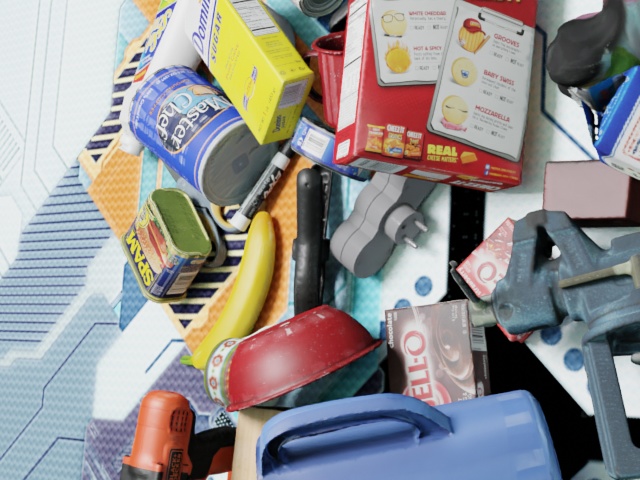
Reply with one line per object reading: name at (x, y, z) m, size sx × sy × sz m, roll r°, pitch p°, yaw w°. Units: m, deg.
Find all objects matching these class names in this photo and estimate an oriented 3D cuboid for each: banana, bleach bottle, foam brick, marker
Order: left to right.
bleach bottle at (-0.168, -0.213, 1.217) m, size 0.251 × 0.068 × 0.103 m, roll -66°, pitch 28°, yaw 8°
banana at (-0.091, 0.067, 1.136) m, size 0.070 × 0.037 × 0.198 m, roll 38°, pitch 103°, yaw 34°
marker at (-0.055, -0.063, 1.138) m, size 0.020 × 0.020 × 0.121 m, roll 37°, pitch 96°, yaw 34°
foam brick at (0.237, -0.039, 0.911) m, size 0.078 × 0.052 × 0.051 m, roll 0°, pitch 81°, yaw 37°

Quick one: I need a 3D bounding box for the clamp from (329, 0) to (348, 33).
clamp at (0.109, -0.273, 1.057) m, size 0.165 × 0.036 × 0.210 m, roll 35°, pitch 105°, yaw 33°

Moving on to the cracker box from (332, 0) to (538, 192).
cracker box at (0.105, -0.161, 0.960) m, size 0.072 × 0.164 × 0.214 m, roll 166°, pitch 111°, yaw -71°

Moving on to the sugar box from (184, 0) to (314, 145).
sugar box at (-0.076, -0.192, 1.082) m, size 0.176 × 0.048 × 0.093 m, roll 53°, pitch 144°, yaw 24°

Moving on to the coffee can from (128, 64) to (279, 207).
coffee can at (-0.127, -0.114, 1.155) m, size 0.140 × 0.102 × 0.103 m, roll 39°, pitch 104°, yaw 34°

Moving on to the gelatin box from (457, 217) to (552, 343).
gelatin box at (0.174, 0.036, 0.955) m, size 0.073 × 0.030 × 0.089 m, roll -47°, pitch 58°, yaw 19°

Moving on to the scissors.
scissors at (-0.136, -0.065, 1.206) m, size 0.096 × 0.016 × 0.202 m, roll -34°, pitch 64°, yaw 28°

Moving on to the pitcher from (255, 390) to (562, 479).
pitcher at (0.071, 0.195, 0.883) m, size 0.243 × 0.149 × 0.145 m, roll -14°, pitch 79°, yaw 4°

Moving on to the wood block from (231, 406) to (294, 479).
wood block at (-0.028, 0.266, 1.020) m, size 0.090 × 0.090 × 0.206 m, roll 1°, pitch 82°, yaw 36°

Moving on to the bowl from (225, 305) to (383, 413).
bowl at (-0.025, 0.104, 1.000) m, size 0.162 × 0.161 × 0.055 m, roll -24°, pitch 89°, yaw 30°

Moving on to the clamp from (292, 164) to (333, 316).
clamp at (-0.007, 0.001, 1.067) m, size 0.039 × 0.120 × 0.171 m, roll 8°, pitch 107°, yaw 11°

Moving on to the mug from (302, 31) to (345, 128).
mug at (0.031, -0.157, 1.045) m, size 0.117 × 0.093 × 0.081 m, roll 7°, pitch 117°, yaw 28°

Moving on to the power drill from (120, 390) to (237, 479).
power drill at (-0.115, 0.242, 1.028) m, size 0.057 × 0.187 × 0.184 m, roll 6°, pitch 83°, yaw 35°

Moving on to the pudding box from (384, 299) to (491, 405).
pudding box at (0.108, 0.115, 0.982) m, size 0.090 × 0.039 × 0.113 m, roll -10°, pitch 76°, yaw 34°

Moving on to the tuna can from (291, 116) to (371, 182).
tuna can at (0.015, -0.090, 1.060) m, size 0.086 × 0.086 × 0.034 m, roll 32°, pitch 102°, yaw 35°

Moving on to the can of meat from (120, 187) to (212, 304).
can of meat at (-0.169, 0.005, 1.177) m, size 0.084 × 0.057 × 0.102 m, roll -53°, pitch 54°, yaw 38°

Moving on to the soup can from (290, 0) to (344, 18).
soup can at (-0.022, -0.291, 1.136) m, size 0.068 × 0.068 × 0.102 m, roll -52°, pitch 58°, yaw 16°
